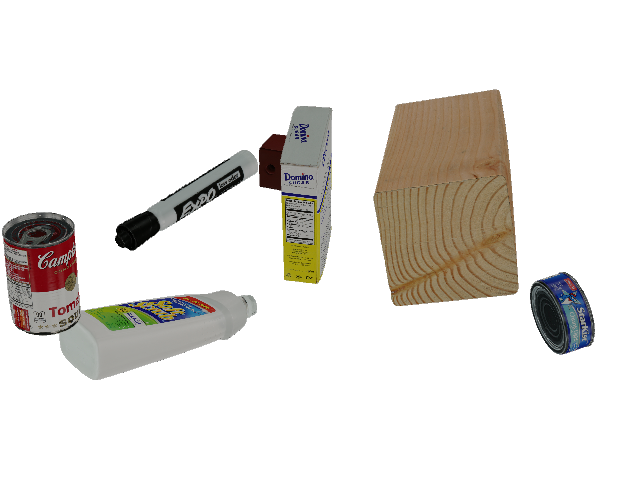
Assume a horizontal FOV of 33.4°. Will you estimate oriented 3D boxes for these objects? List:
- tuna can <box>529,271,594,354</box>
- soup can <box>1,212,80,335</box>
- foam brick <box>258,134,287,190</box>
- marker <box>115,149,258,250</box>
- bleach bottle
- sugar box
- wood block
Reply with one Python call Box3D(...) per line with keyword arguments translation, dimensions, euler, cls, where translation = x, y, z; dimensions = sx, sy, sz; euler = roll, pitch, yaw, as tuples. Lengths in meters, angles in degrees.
Box3D(translation=(0.261, 0.079, 1.159), dimensions=(0.033, 0.086, 0.086), euler=(-17, 3, -10), cls="tuna can")
Box3D(translation=(-0.271, 0.033, 1.041), dimensions=(0.068, 0.102, 0.068), euler=(2, 28, -1), cls="soup can")
Box3D(translation=(-0.032, -0.093, 1.307), dimensions=(0.078, 0.053, 0.051), euler=(10, 30, 16), cls="foam brick")
Box3D(translation=(-0.088, -0.027, 0.706), dimensions=(0.020, 0.020, 0.120), euler=(0, 27, 46), cls="marker")
Box3D(translation=(-0.194, 0.105, 1.350), dimensions=(0.250, 0.068, 0.103), euler=(-13, 29, -38), cls="bleach bottle")
Box3D(translation=(-0.014, -0.046, 1.123), dimensions=(0.048, 0.093, 0.176), euler=(5, -44, 8), cls="sugar box")
Box3D(translation=(0.100, -0.039, 0.815), dimensions=(0.091, 0.090, 0.206), euler=(-7, 23, 11), cls="wood block")
